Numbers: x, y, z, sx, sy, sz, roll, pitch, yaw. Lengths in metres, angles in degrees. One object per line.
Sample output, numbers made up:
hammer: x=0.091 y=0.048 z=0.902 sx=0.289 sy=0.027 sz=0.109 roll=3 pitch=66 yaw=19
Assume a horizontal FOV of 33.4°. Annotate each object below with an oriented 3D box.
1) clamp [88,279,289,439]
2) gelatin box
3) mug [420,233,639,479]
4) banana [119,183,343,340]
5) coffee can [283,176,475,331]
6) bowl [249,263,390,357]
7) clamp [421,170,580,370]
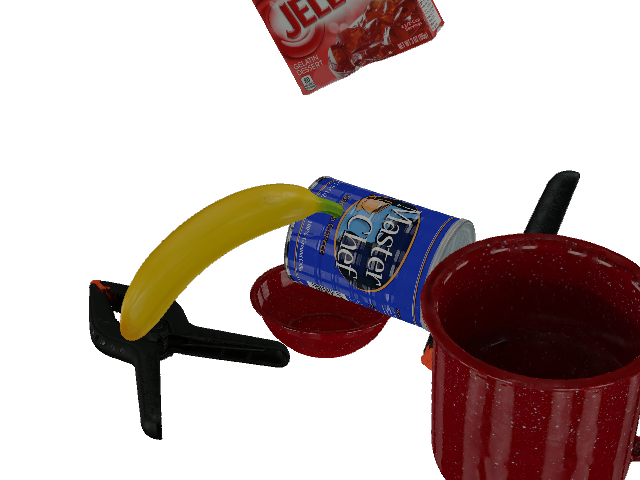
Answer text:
clamp: x=-0.143 y=0.093 z=1.011 sx=0.164 sy=0.036 sz=0.210 roll=-20 pitch=41 yaw=-34
gelatin box: x=0.012 y=-0.130 z=0.589 sx=0.089 sy=0.073 sz=0.030 roll=-19 pitch=21 yaw=29
mug: x=0.097 y=0.058 z=0.420 sx=0.117 sy=0.081 sz=0.093 roll=7 pitch=36 yaw=14
banana: x=-0.080 y=0.009 z=0.795 sx=0.198 sy=0.069 sz=0.037 roll=-30 pitch=31 yaw=8
coffee can: x=0.053 y=0.011 z=0.949 sx=0.140 sy=0.103 sz=0.102 roll=19 pitch=8 yaw=23
bowl: x=0.005 y=0.079 z=1.150 sx=0.162 sy=0.055 sz=0.162 roll=1 pitch=28 yaw=0
clamp: x=0.148 y=0.043 z=0.706 sx=0.171 sy=0.120 sz=0.039 roll=-40 pitch=-16 yaw=-14
